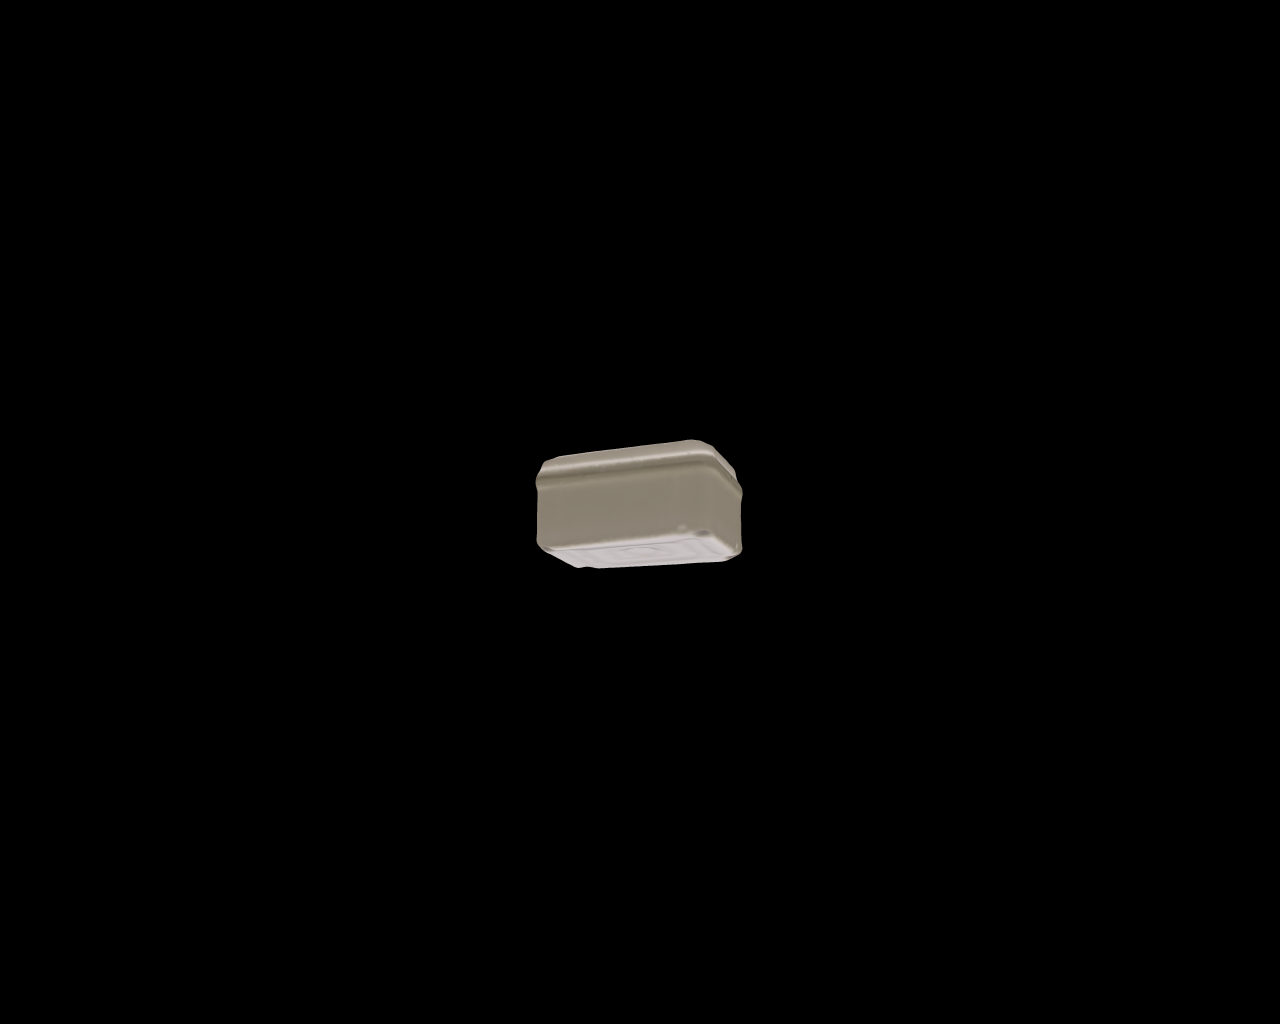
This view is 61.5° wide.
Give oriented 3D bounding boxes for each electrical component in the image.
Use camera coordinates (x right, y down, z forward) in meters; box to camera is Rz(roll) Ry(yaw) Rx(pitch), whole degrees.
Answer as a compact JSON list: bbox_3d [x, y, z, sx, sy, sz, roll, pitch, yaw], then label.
[{"bbox_3d":[0.001,-0.003,0.650,0.113,0.057,0.078,-5,-15,18],"label":"electrical component"}]
